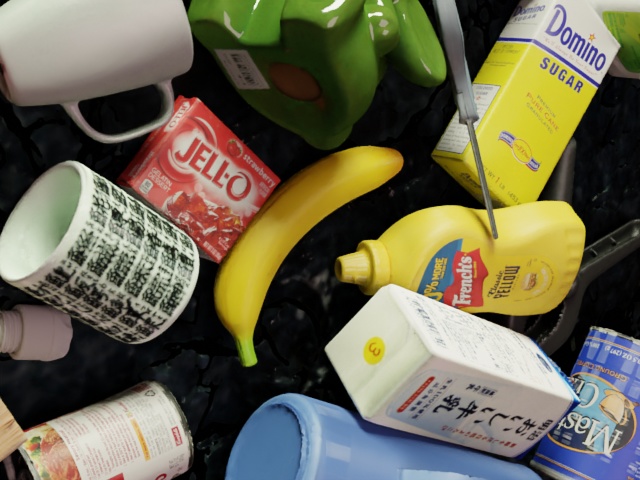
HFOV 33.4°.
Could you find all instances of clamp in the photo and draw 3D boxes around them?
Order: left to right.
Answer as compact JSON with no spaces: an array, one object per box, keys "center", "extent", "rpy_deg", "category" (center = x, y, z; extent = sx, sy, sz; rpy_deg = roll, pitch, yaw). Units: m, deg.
[{"center":[0.212,0.032,0.931],"extent":[0.164,0.036,0.210],"rpy_deg":[27,86,-37],"category":"clamp"}]

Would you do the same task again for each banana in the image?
[{"center":[-0.017,-0.008,0.753],"extent":[0.197,0.037,0.069],"rpy_deg":[-52,129,-16],"category":"banana"}]

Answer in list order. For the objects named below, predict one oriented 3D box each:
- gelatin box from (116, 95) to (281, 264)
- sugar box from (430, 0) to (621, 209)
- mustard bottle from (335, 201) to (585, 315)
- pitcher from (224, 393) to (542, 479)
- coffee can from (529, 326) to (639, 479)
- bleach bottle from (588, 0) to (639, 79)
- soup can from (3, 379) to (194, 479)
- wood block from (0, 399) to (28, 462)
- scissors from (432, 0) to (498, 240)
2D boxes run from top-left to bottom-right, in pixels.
[{"center":[-0.079,-0.039,0.703],"extent":[0.089,0.030,0.073],"rpy_deg":[45,74,-35],"category":"gelatin box"},{"center":[0.169,-0.113,0.858],"extent":[0.093,0.048,0.176],"rpy_deg":[38,79,-37],"category":"sugar box"},{"center":[0.103,0.018,0.816],"extent":[0.191,0.058,0.096],"rpy_deg":[-2,131,-20],"category":"mustard bottle"},{"center":[0.060,0.196,0.787],"extent":[0.242,0.145,0.149],"rpy_deg":[26,104,-32],"category":"pitcher"},{"center":[0.263,0.163,0.959],"extent":[0.102,0.103,0.140],"rpy_deg":[30,83,-37],"category":"coffee can"},{"center":[0.326,-0.168,0.830],"extent":[0.068,0.251,0.102],"rpy_deg":[-46,123,-19],"category":"bleach bottle"},{"center":[-0.140,0.137,0.677],"extent":[0.102,0.069,0.068],"rpy_deg":[-21,113,-32],"category":"soup can"},{"center":[-0.275,0.126,0.561],"extent":[0.205,0.090,0.091],"rpy_deg":[-38,122,-24],"category":"wood block"},{"center":[0.102,-0.105,0.757],"extent":[0.016,0.096,0.202],"rpy_deg":[-13,77,7],"category":"scissors"}]
